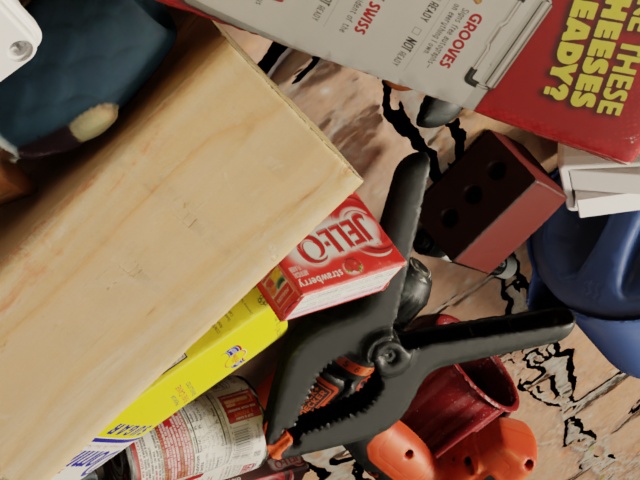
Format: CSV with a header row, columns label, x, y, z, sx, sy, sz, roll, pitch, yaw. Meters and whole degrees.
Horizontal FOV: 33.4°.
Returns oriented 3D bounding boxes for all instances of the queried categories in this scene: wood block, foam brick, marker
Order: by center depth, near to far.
label,x,y,z,sx,sy,sz,roll,pitch,yaw
wood block,-0.092,0.003,0.488,0.206,0.091,0.090,-43,114,5
foam brick,0.112,-0.024,0.704,0.078,0.053,0.051,-47,145,18
marker,0.105,0.010,0.771,0.120,0.020,0.020,15,123,-50

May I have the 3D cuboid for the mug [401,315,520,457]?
label,x,y,z,sx,sy,sz,roll,pitch,yaw
mug,0.103,0.124,0.845,0.117,0.093,0.082,31,116,-37

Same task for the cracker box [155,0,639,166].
label,x,y,z,sx,sy,sz,roll,pitch,yaw
cracker box,0.053,-0.140,0.397,0.213,0.072,0.164,18,129,-5

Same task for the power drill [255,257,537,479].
label,x,y,z,sx,sy,sz,roll,pitch,yaw
power drill,0.062,0.117,0.755,0.187,0.057,0.185,37,115,-15

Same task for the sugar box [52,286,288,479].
label,x,y,z,sx,sy,sz,roll,pitch,yaw
sugar box,-0.101,0.080,0.621,0.176,0.048,0.093,-37,166,-10

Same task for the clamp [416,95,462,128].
label,x,y,z,sx,sy,sz,roll,pitch,yaw
clamp,0.069,-0.147,0.475,0.120,0.039,0.171,43,96,-17

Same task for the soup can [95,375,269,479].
label,x,y,z,sx,sy,sz,roll,pitch,yaw
soup can,-0.093,0.133,0.709,0.102,0.068,0.069,-11,140,-32

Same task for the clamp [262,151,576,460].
label,x,y,z,sx,sy,sz,roll,pitch,yaw
clamp,0.051,0.068,0.679,0.164,0.036,0.210,38,101,-19

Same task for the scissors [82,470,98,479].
label,x,y,z,sx,sy,sz,roll,pitch,yaw
scissors,-0.170,0.155,0.717,0.201,0.016,0.096,-27,146,-12

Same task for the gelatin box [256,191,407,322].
label,x,y,z,sx,sy,sz,roll,pitch,yaw
gelatin box,-0.004,0.001,0.602,0.089,0.073,0.030,-14,152,-43

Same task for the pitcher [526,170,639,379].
label,x,y,z,sx,sy,sz,roll,pitch,yaw
pitcher,0.259,0.026,0.831,0.149,0.145,0.242,1,161,24

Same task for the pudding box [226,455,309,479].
label,x,y,z,sx,sy,sz,roll,pitch,yaw
pudding box,-0.069,0.213,0.856,0.089,0.039,0.114,-8,138,-34
